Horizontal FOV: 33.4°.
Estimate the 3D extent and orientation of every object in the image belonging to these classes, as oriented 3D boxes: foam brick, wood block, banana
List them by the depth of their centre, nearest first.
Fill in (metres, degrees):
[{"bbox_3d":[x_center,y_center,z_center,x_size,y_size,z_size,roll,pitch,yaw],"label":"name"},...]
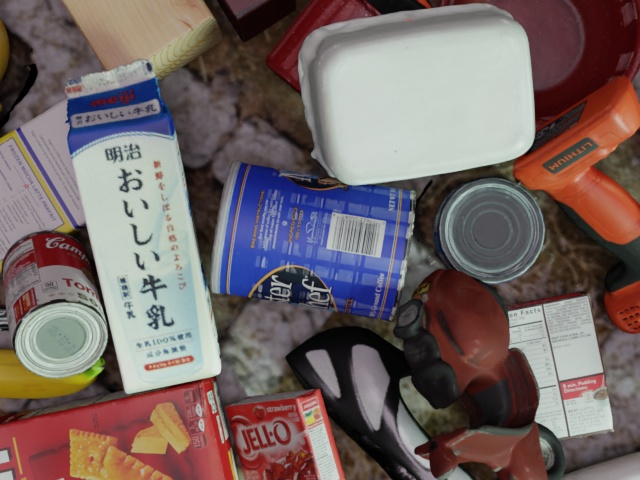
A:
[{"bbox_3d":[-0.169,-0.225,0.823,0.091,0.090,0.206,-33,90,0],"label":"wood block"},{"bbox_3d":[-0.053,-0.196,0.828,0.053,0.078,0.051,-32,88,-2],"label":"foam brick"},{"bbox_3d":[-0.256,0.097,0.831,0.198,0.069,0.037,1,56,5],"label":"banana"}]

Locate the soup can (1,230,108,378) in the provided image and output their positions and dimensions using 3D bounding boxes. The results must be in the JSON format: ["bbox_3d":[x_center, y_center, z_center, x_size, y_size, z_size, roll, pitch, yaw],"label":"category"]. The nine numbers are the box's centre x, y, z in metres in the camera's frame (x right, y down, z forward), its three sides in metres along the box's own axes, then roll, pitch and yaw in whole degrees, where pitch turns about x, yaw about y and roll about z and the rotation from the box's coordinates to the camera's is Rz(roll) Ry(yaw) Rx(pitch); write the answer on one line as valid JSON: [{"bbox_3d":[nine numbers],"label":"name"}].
[{"bbox_3d":[-0.197,0.046,0.790,0.068,0.102,0.068,-10,122,-16],"label":"soup can"}]

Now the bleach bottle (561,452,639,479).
[{"bbox_3d":[0.268,0.200,0.828,0.251,0.068,0.102,-22,89,-2],"label":"bleach bottle"}]

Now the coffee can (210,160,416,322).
[{"bbox_3d":[-0.005,0.001,0.811,0.140,0.103,0.103,9,89,0],"label":"coffee can"}]

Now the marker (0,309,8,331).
[{"bbox_3d":[-0.262,0.064,0.854,0.121,0.020,0.020,-2,89,0],"label":"marker"}]

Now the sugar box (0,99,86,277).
[{"bbox_3d":[-0.232,-0.036,0.842,0.176,0.048,0.093,-30,92,-3],"label":"sugar box"}]

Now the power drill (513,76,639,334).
[{"bbox_3d":[0.247,-0.025,0.772,0.187,0.057,0.185,47,131,-12],"label":"power drill"}]

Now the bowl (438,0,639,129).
[{"bbox_3d":[0.169,-0.163,0.836,0.162,0.055,0.162,0,89,0],"label":"bowl"}]

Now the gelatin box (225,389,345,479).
[{"bbox_3d":[-0.029,0.156,0.820,0.030,0.089,0.073,-16,91,-45],"label":"gelatin box"}]

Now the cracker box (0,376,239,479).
[{"bbox_3d":[-0.170,0.205,0.825,0.213,0.072,0.164,-12,89,1],"label":"cracker box"}]

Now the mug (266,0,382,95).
[{"bbox_3d":[0.022,-0.135,0.821,0.117,0.093,0.081,40,94,1],"label":"mug"}]

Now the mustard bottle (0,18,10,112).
[{"bbox_3d":[-0.299,-0.164,0.838,0.096,0.058,0.191,-24,89,2],"label":"mustard bottle"}]

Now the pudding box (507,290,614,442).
[{"bbox_3d":[0.176,0.103,0.841,0.090,0.039,0.113,-11,86,3],"label":"pudding box"}]

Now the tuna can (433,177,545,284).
[{"bbox_3d":[0.133,-0.007,0.845,0.086,0.034,0.086,0,90,0],"label":"tuna can"}]

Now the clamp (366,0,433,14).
[{"bbox_3d":[0.026,-0.237,0.832,0.171,0.120,0.039,45,131,-17],"label":"clamp"}]
